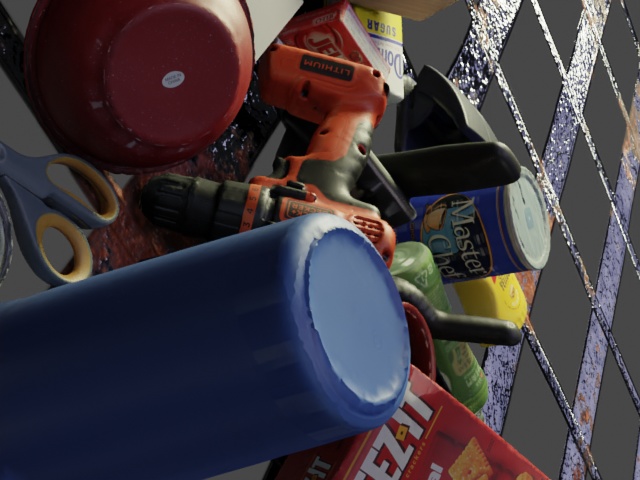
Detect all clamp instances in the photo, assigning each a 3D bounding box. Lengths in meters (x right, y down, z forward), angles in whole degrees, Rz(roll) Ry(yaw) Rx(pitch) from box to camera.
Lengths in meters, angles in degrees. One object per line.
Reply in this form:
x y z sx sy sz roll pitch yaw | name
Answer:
0.092 0.077 0.962 0.171 0.120 0.039 37 28 -15 | clamp

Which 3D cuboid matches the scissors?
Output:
-0.193 -0.031 0.633 0.201 0.016 0.096 25 60 -54 | scissors

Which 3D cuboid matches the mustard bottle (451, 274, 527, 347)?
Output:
0.170 0.019 1.179 0.191 0.058 0.096 62 36 -25 | mustard bottle

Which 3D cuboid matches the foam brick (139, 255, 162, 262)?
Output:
-0.091 0.051 0.740 0.052 0.051 0.078 21 63 -55 | foam brick

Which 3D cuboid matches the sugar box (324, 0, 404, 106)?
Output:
0.044 -0.228 1.060 0.093 0.048 0.176 20 62 -53 | sugar box

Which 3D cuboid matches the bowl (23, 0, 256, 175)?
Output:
-0.103 -0.111 0.683 0.161 0.055 0.162 -12 117 -26 | bowl

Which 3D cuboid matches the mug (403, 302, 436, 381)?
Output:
0.037 0.105 0.906 0.117 0.082 0.093 0 81 -59 | mug

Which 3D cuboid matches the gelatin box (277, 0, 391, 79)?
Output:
0.011 -0.166 0.959 0.089 0.073 0.030 50 42 -39 | gelatin box

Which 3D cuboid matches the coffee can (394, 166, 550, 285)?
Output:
0.145 -0.010 1.064 0.102 0.141 0.103 26 59 -53 | coffee can

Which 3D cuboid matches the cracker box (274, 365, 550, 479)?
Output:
0.073 0.206 0.830 0.213 0.072 0.164 41 69 -31 | cracker box

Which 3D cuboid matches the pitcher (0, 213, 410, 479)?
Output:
-0.076 0.062 0.576 0.144 0.243 0.149 12 64 -55 | pitcher

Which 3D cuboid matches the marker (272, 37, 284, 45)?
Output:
-0.013 -0.137 0.962 0.121 0.020 0.020 47 43 -42 | marker

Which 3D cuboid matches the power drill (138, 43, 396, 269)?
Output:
-0.027 -0.061 0.797 0.057 0.184 0.187 110 -7 -53 | power drill

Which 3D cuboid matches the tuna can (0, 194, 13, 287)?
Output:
-0.210 -0.002 0.577 0.086 0.034 0.086 26 59 -54 | tuna can

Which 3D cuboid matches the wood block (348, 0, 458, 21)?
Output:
0.042 -0.275 0.969 0.205 0.091 0.090 5 74 -38 | wood block
